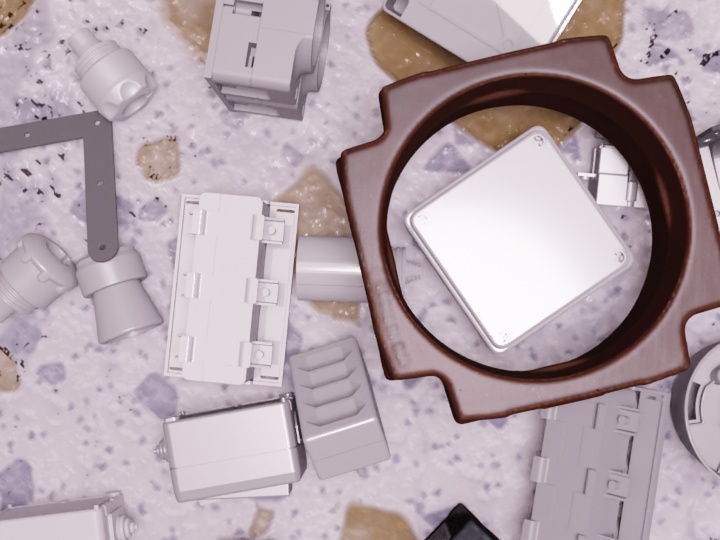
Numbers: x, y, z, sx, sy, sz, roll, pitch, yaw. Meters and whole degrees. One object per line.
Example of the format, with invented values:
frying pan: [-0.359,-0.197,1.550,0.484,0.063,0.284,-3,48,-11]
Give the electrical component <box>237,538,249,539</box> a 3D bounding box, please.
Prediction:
electrical component: [-0.083,0.197,0.705,0.062,0.048,0.048,12,88,9]

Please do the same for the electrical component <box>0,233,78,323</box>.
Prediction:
electrical component: [-0.223,0.009,0.717,0.062,0.048,0.048,-41,87,6]

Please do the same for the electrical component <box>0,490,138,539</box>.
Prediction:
electrical component: [-0.191,0.182,0.699,0.096,0.061,0.061,-7,87,1]

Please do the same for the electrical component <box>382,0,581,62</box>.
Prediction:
electrical component: [0.088,-0.188,0.697,0.109,0.056,0.108,32,106,3]

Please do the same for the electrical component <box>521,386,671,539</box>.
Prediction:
electrical component: [0.146,0.131,0.685,0.079,0.063,0.121,7,87,43]

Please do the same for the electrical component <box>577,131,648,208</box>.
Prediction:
electrical component: [0.177,-0.070,0.709,0.066,0.048,0.055,5,95,2]

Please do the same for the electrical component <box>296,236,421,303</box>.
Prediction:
electrical component: [0.000,0.000,0.711,0.081,0.043,0.043,2,87,2]

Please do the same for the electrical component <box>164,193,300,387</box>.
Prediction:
electrical component: [-0.086,0.013,0.703,0.079,0.063,0.121,5,88,2]

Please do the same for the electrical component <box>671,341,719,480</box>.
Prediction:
electrical component: [0.250,0.090,0.689,0.099,0.064,0.099,0,87,1]

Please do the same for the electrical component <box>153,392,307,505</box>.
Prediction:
electrical component: [-0.085,0.119,0.699,0.096,0.061,0.061,-10,87,1]

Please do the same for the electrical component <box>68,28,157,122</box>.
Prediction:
electrical component: [-0.170,-0.134,0.722,0.043,0.043,0.062,-40,86,0]

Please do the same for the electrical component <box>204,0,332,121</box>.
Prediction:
electrical component: [-0.047,-0.198,0.690,0.060,0.105,0.186,9,88,2]

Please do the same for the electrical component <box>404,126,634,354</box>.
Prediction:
electrical component: [0.101,-0.018,0.703,0.109,0.056,0.108,-34,87,0]

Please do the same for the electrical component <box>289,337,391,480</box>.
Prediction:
electrical component: [-0.009,0.101,0.697,0.047,0.083,0.075,-18,125,1]

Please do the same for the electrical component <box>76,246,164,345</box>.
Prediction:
electrical component: [-0.160,0.017,0.714,0.045,0.045,0.055,-20,86,1]
